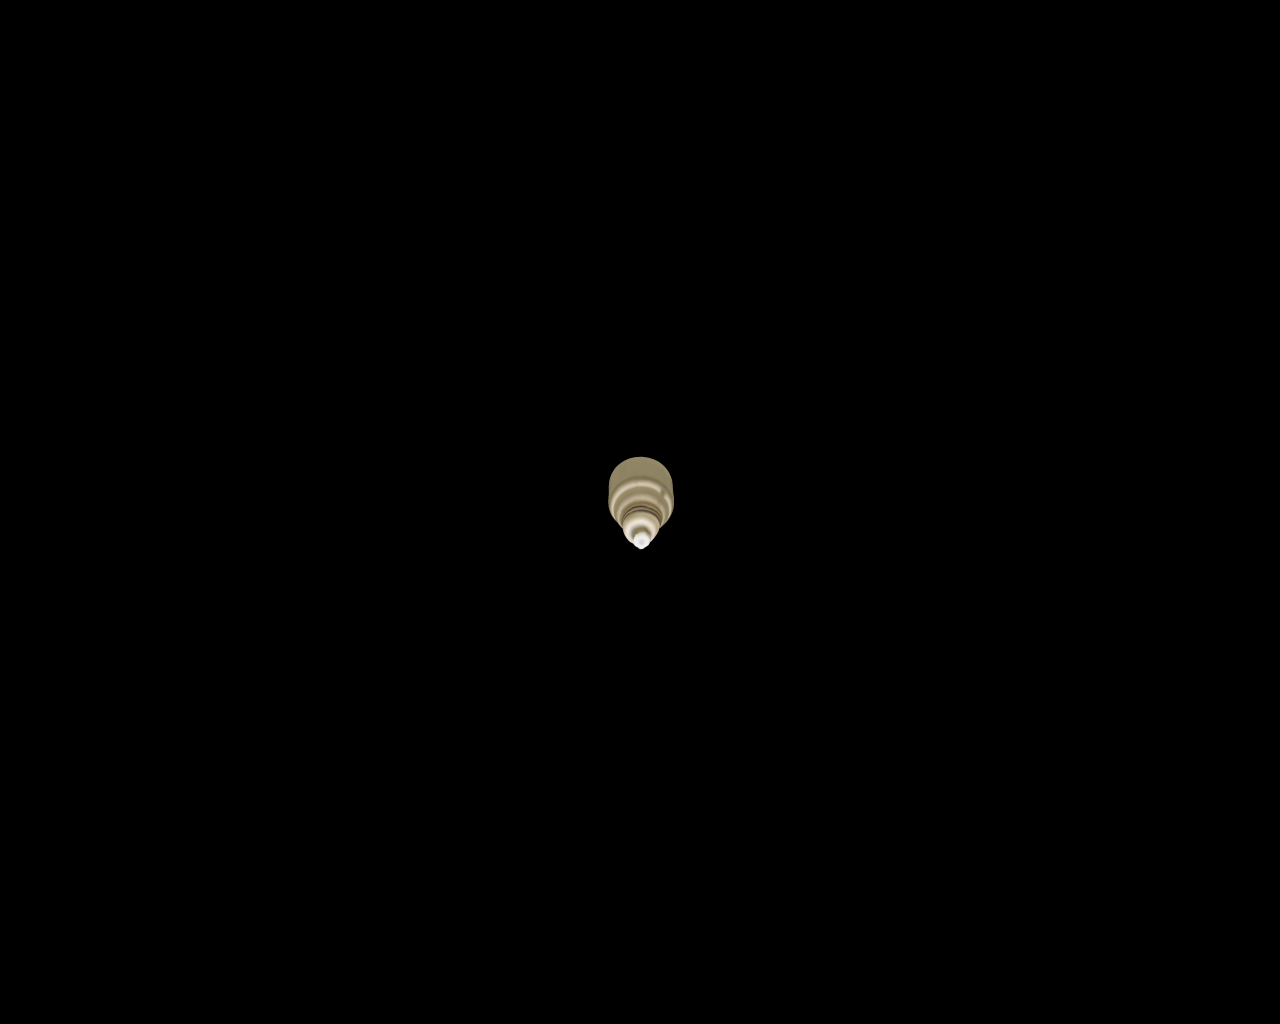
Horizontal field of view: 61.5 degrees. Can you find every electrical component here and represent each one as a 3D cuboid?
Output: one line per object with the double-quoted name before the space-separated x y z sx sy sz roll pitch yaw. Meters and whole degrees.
"electrical component" 0.001 -0.003 0.650 0.040 0.040 0.078 0 30 0
